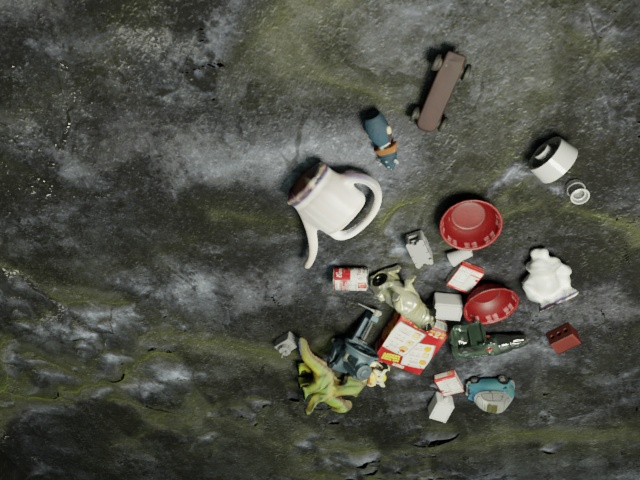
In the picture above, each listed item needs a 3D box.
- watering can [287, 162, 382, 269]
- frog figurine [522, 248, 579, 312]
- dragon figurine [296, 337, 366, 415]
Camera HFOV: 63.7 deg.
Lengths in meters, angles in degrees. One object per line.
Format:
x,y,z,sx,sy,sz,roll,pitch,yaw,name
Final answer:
0.004,-0.070,1.382,0.223,0.106,0.342,38,119,-16,watering can
0.624,0.100,1.433,0.135,0.123,0.161,-33,78,35,frog figurine
0.046,0.472,1.767,0.243,0.125,0.401,-6,127,-9,dragon figurine
